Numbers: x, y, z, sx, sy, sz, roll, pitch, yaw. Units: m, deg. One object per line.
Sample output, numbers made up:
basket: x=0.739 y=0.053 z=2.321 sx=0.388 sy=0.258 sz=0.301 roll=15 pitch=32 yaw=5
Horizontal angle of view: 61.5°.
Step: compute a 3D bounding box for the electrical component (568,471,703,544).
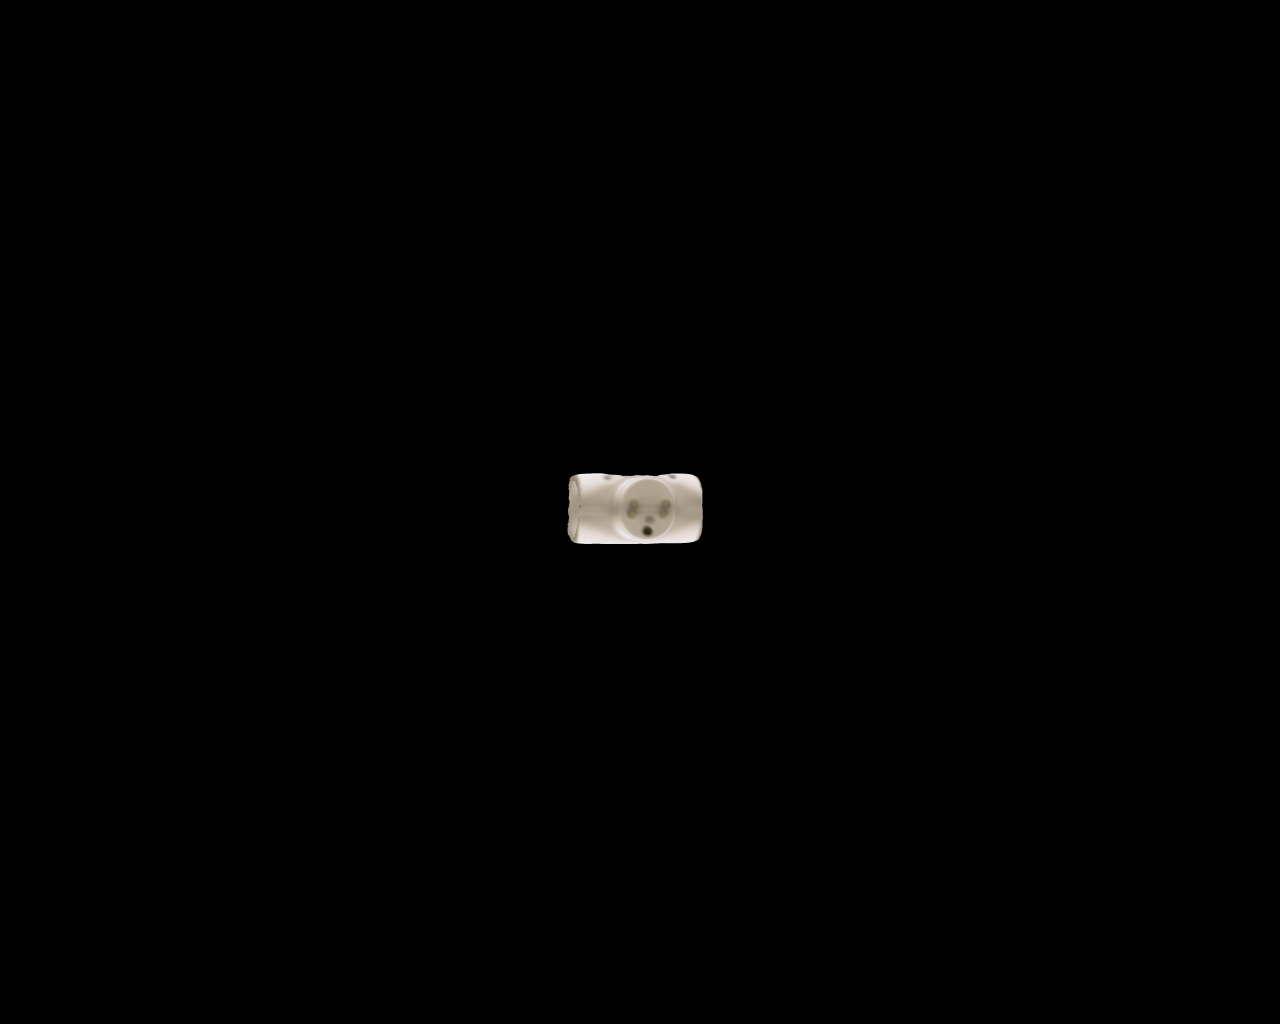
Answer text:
electrical component: x=0.001 y=-0.003 z=0.650 sx=0.077 sy=0.044 sz=0.079 roll=0 pitch=0 yaw=-13
